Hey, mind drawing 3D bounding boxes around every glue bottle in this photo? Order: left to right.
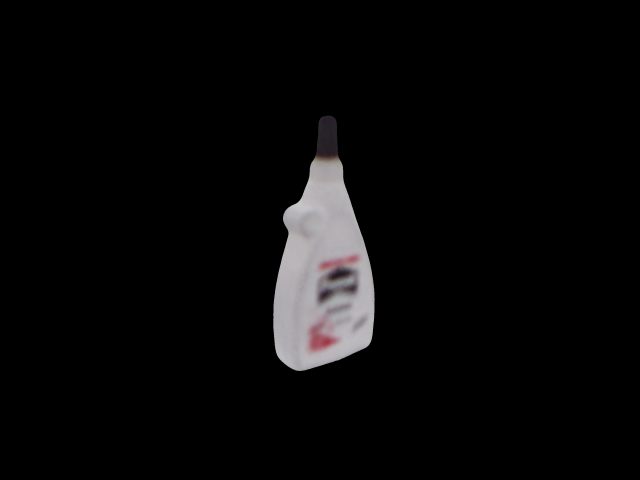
[{"bbox_3d":[0.004,0.001,0.400,0.078,0.173,0.037,-14,22,-37],"label":"glue bottle"}]
